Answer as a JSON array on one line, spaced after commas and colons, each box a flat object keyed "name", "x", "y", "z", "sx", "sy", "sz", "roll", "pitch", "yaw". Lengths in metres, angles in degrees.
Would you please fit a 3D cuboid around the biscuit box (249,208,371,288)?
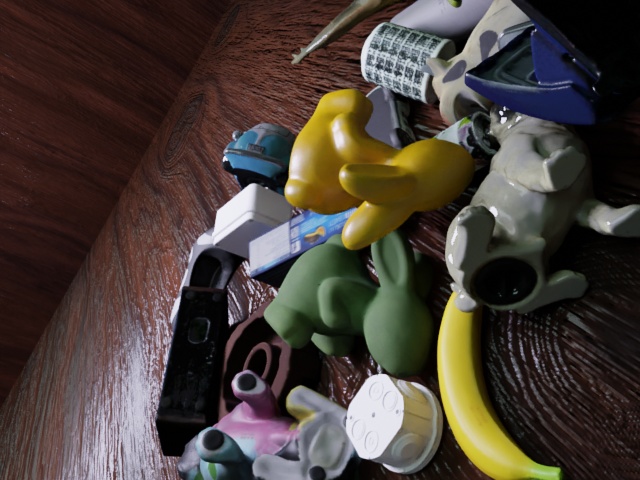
[{"name": "biscuit box", "x": -0.001, "y": -0.002, "z": 0.694, "sx": 0.203, "sy": 0.062, "sz": 0.059, "roll": -26, "pitch": 56, "yaw": 32}]

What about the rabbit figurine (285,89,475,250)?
[{"name": "rabbit figurine", "x": 0.060, "y": -0.070, "z": 0.526, "sx": 0.173, "sy": 0.121, "sz": 0.162, "roll": 10, "pitch": 34, "yaw": 22}]

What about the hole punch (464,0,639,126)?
[{"name": "hole punch", "x": 0.186, "y": -0.139, "z": 0.398, "sx": 0.142, "sy": 0.116, "sz": 0.092, "roll": -37, "pitch": -14, "yaw": -30}]

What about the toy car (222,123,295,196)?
[{"name": "toy car", "x": -0.073, "y": -0.119, "z": 0.811, "sx": 0.161, "sy": 0.109, "sz": 0.103, "roll": 69, "pitch": -140, "yaw": -71}]

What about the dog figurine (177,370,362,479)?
[{"name": "dog figurine", "x": -0.063, "y": 0.248, "z": 0.579, "sx": 0.108, "sy": 0.192, "sz": 0.219, "roll": -67, "pitch": -7, "yaw": -46}]

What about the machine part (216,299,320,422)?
[{"name": "machine part", "x": -0.069, "y": 0.169, "z": 0.701, "sx": 0.179, "sy": 0.056, "sz": 0.179, "roll": -38, "pitch": 38, "yaw": 37}]

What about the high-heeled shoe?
[{"name": "high-heeled shoe", "x": -0.198, "y": 0.076, "z": 0.973, "sx": 0.248, "sy": 0.086, "sz": 0.145, "roll": -50, "pitch": 33, "yaw": 29}]

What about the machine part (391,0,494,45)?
[{"name": "machine part", "x": 0.170, "y": -0.292, "z": 0.693, "sx": 0.243, "sy": 0.079, "sz": 0.079, "roll": -12, "pitch": 55, "yaw": 54}]

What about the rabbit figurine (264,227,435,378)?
[{"name": "rabbit figurine", "x": 0.057, "y": 0.070, "z": 0.559, "sx": 0.170, "sy": 0.121, "sz": 0.159, "roll": 26, "pitch": 81, "yaw": 44}]

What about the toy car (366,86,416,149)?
[{"name": "toy car", "x": 0.087, "y": -0.143, "z": 0.718, "sx": 0.073, "sy": 0.056, "sz": 0.202, "roll": -35, "pitch": 36, "yaw": 30}]

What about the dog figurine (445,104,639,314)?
[{"name": "dog figurine", "x": 0.168, "y": -0.043, "z": 0.475, "sx": 0.172, "sy": 0.121, "sz": 0.191, "roll": -38, "pitch": 23, "yaw": 23}]

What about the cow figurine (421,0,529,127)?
[{"name": "cow figurine", "x": 0.193, "y": -0.209, "z": 0.579, "sx": 0.195, "sy": 0.085, "sz": 0.127, "roll": -60, "pitch": 34, "yaw": 9}]

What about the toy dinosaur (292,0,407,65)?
[{"name": "toy dinosaur", "x": 0.135, "y": -0.417, "z": 0.797, "sx": 0.471, "sy": 0.105, "sz": 0.199, "roll": -36, "pitch": 16, "yaw": 11}]

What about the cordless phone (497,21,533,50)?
[{"name": "cordless phone", "x": 0.227, "y": -0.213, "z": 0.435, "sx": 0.184, "sy": 0.146, "sz": 0.089, "roll": -7, "pitch": 43, "yaw": 38}]

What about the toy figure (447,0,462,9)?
[{"name": "toy figure", "x": 0.144, "y": -0.311, "z": 0.593, "sx": 0.082, "sy": 0.089, "sz": 0.180, "roll": -43, "pitch": 41, "yaw": 6}]

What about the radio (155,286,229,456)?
[{"name": "radio", "x": -0.182, "y": 0.187, "z": 0.795, "sx": 0.131, "sy": 0.073, "sz": 0.230, "roll": 101, "pitch": 171, "yaw": -49}]
